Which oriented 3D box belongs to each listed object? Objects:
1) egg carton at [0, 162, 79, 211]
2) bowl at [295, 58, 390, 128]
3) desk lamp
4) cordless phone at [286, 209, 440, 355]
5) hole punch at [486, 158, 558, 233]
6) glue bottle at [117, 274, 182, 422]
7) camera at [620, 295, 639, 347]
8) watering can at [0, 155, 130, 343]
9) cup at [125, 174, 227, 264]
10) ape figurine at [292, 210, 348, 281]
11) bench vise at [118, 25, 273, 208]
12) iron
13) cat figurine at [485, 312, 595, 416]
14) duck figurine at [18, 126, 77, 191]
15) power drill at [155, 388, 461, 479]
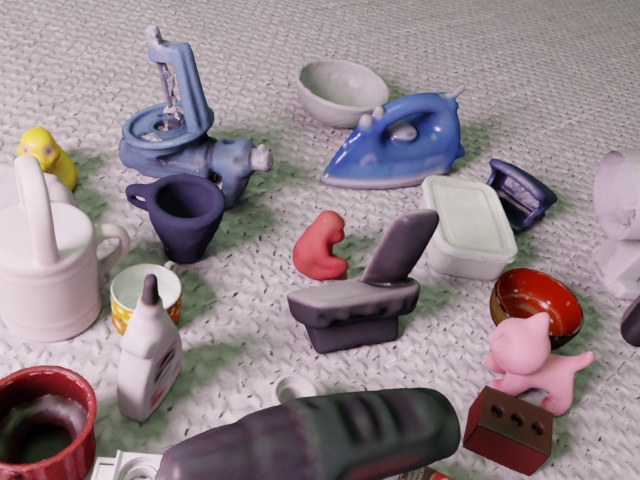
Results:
[{"bbox_3d":[-0.368,-0.037,0.668,0.150,0.069,0.107,12,43,-4],"label":"egg carton"},{"bbox_3d":[0.033,-0.243,0.994,0.167,0.075,0.167,8,44,-8],"label":"bowl"},{"bbox_3d":[0.461,-0.022,0.791,0.203,0.213,0.118,7,44,-10],"label":"desk lamp"},{"bbox_3d":[0.048,0.034,0.634,0.148,0.185,0.094,-10,49,-25],"label":"cordless phone"},{"bbox_3d":[0.312,-0.083,0.899,0.101,0.091,0.108,-26,57,-35],"label":"hole punch"},{"bbox_3d":[-0.155,0.092,0.523,0.037,0.173,0.078,20,43,5],"label":"glue bottle"},{"bbox_3d":[0.464,0.130,0.719,0.143,0.101,0.137,33,46,18],"label":"camera"},{"bbox_3d":[-0.278,0.008,0.557,0.100,0.194,0.173,38,48,22],"label":"watering can"},{"bbox_3d":[-0.175,-0.021,0.689,0.118,0.095,0.091,13,43,-3],"label":"cup"},{"bbox_3d":[0.007,0.003,0.721,0.076,0.092,0.077,8,44,-9],"label":"ape figurine"},{"bbox_3d":[-0.159,-0.161,0.746,0.207,0.220,0.121,7,44,-9],"label":"bench vise"},{"bbox_3d":[0.121,-0.167,0.892,0.259,0.141,0.118,-18,52,-31],"label":"iron"},{"bbox_3d":[0.240,0.130,0.640,0.128,0.118,0.067,13,43,-2],"label":"cat figurine"},{"bbox_3d":[-0.354,-0.105,0.730,0.078,0.086,0.104,0,46,-16],"label":"duck figurine"},{"bbox_3d":[-0.009,0.189,0.441,0.230,0.208,0.075,-10,49,-25],"label":"power drill"}]
